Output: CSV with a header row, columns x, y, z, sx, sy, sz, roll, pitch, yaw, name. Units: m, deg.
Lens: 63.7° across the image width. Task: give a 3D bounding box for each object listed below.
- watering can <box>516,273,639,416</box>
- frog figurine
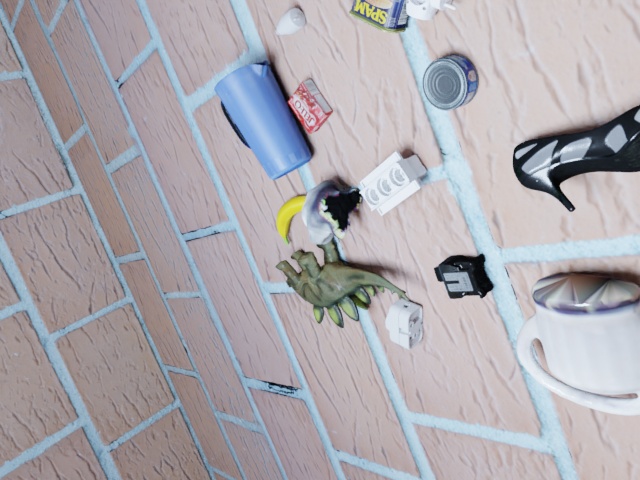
x,y,z,sx,sy,sz,roll,pitch,yaw,name
0.440,0.157,0.743,0.347,0.105,0.222,-2,109,51,watering can
0.003,-0.057,1.126,0.158,0.122,0.139,-16,67,61,frog figurine
